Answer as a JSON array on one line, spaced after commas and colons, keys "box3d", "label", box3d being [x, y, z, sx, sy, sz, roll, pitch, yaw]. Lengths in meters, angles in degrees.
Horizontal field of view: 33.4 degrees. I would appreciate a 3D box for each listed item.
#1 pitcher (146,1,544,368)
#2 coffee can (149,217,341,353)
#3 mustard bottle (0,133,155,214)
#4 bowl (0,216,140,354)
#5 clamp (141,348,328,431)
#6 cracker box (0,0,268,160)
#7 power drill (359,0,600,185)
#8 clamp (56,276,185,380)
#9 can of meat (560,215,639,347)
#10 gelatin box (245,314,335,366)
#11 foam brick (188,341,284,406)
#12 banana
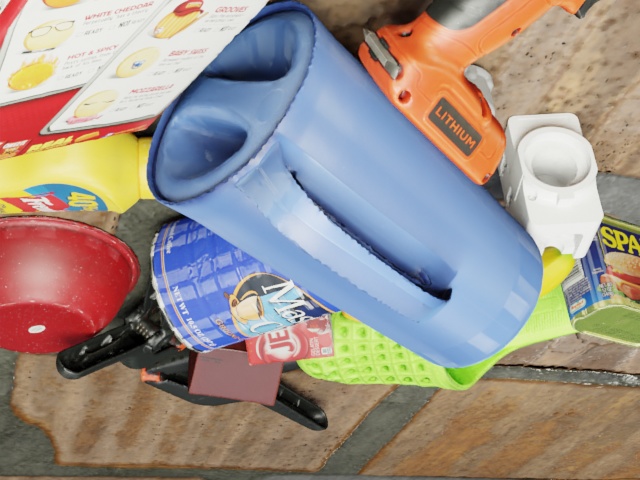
[{"box3d": [0.028, -0.013, 0.634, 0.242, 0.149, 0.145, 36, 151, -33], "label": "pitcher"}, {"box3d": [-0.037, 0.015, 0.777, 0.140, 0.103, 0.102, -18, 147, 20], "label": "coffee can"}, {"box3d": [-0.180, -0.045, 0.692, 0.191, 0.058, 0.096, -3, 170, -8], "label": "mustard bottle"}, {"box3d": [-0.224, 0.046, 0.845, 0.162, 0.055, 0.162, -4, 149, -2], "label": "bowl"}, {"box3d": [-0.061, 0.121, 1.010, 0.209, 0.036, 0.165, 11, 135, -19], "label": "clamp"}, {"box3d": [-0.105, -0.122, 0.510, 0.163, 0.072, 0.214, -21, 167, -48], "label": "cracker box"}, {"box3d": [0.128, -0.119, 0.571, 0.188, 0.057, 0.184, -44, 128, 13], "label": "power drill"}, {"box3d": [-0.149, 0.078, 0.869, 0.120, 0.039, 0.171, -36, 163, -7], "label": "clamp"}, {"box3d": [0.242, 0.035, 0.872, 0.101, 0.084, 0.058, 15, 143, -30], "label": "can of meat"}, {"box3d": [-0.028, 0.057, 0.877, 0.073, 0.030, 0.089, -6, 114, 2], "label": "gelatin box"}, {"box3d": [-0.074, 0.106, 0.940, 0.078, 0.051, 0.053, 11, 114, -10], "label": "foam brick"}, {"box3d": [0.117, 0.037, 0.841, 0.198, 0.037, 0.069, -19, 136, 18], "label": "banana"}]
